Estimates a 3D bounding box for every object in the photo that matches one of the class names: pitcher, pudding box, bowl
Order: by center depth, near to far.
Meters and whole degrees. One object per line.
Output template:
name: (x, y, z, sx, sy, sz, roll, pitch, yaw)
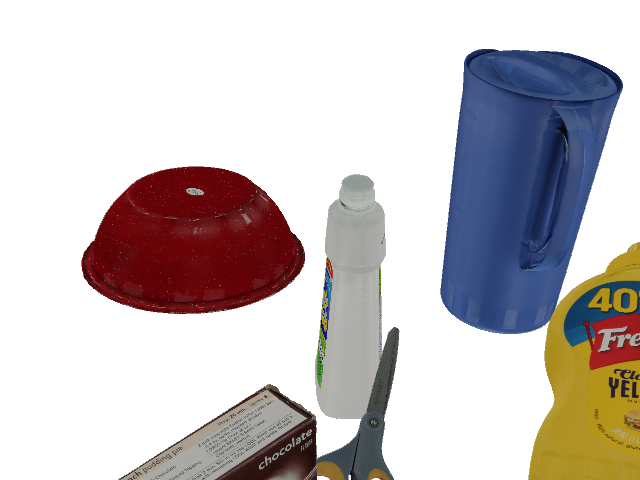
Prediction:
pudding box: (-0.052, 0.132, 0.498, 0.113, 0.090, 0.039, -31, 46, -34)
bowl: (-0.091, -0.011, 0.764, 0.162, 0.055, 0.162, 1, 27, -1)
pitcher: (0.178, -0.037, 0.940, 0.145, 0.243, 0.149, 21, 32, 27)

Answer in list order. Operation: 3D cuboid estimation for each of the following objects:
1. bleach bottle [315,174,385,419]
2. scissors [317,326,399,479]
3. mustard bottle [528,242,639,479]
bleach bottle: (0.030, 0.047, 0.999, 0.068, 0.251, 0.102, 0, 36, -1)
scissors: (0.021, 0.150, 0.830, 0.096, 0.201, 0.016, 5, -38, -9)
mustard bottle: (0.162, 0.068, 0.544, 0.096, 0.058, 0.191, 7, 41, 13)
